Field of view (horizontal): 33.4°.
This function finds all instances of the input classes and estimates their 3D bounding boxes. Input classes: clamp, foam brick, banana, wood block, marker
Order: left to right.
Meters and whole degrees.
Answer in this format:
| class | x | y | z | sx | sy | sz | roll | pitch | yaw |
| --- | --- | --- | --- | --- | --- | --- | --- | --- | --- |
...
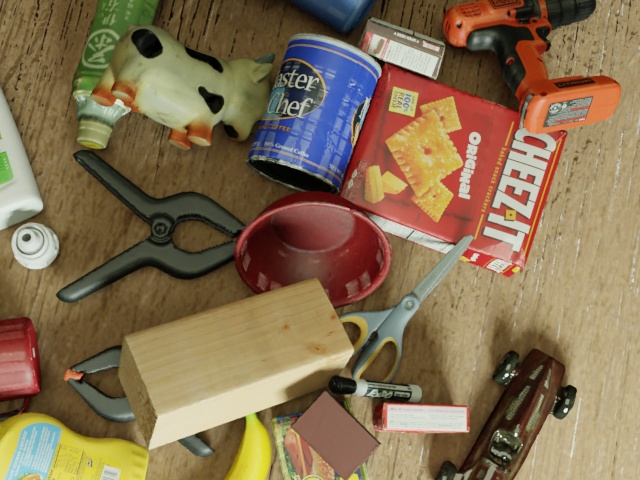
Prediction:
| class | x | y | z | sx | sy | sz | roll | pitch | yaw |
| --- | --- | --- | --- | --- | --- | --- | --- | --- | --- |
| clamp | -0.174 | 0.144 | 1.104 | 0.171 | 0.039 | 0.120 | 20 | 72 | -7 |
| clamp | -0.174 | -0.018 | 1.134 | 0.210 | 0.036 | 0.164 | -2 | 80 | -6 |
| banana | -0.106 | 0.260 | 1.086 | 0.069 | 0.037 | 0.197 | 35 | 81 | -1 |
| wood block | -0.084 | 0.120 | 1.052 | 0.205 | 0.091 | 0.090 | -17 | 64 | -23 |
| foam brick | 0.015 | 0.191 | 1.042 | 0.078 | 0.053 | 0.051 | 44 | 82 | 7 |
| marker | 0.056 | 0.153 | 1.094 | 0.120 | 0.020 | 0.020 | 13 | 76 | -39 |

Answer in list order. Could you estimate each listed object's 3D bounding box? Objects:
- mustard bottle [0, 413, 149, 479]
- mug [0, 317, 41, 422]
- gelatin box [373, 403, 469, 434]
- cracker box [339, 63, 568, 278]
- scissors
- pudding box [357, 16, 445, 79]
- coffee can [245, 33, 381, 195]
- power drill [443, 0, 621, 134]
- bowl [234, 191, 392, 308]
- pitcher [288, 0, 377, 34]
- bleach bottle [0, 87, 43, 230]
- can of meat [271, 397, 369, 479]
| class | x | y | z | sx | sy | sz | roll | pitch | yaw |
| --- | --- | --- | --- | --- | --- | --- | --- | --- | --- |
| mustard bottle | -0.270 | 0.222 | 1.042 | 0.191 | 0.058 | 0.096 | 23 | 68 | -20 |
| mug | -0.326 | 0.133 | 1.076 | 0.081 | 0.093 | 0.117 | -8 | 111 | -10 |
| gelatin box | 0.103 | 0.184 | 1.098 | 0.089 | 0.073 | 0.030 | 2 | 80 | -4 |
| cracker box | 0.138 | -0.074 | 1.150 | 0.213 | 0.072 | 0.164 | 20 | 79 | -1 |
| scissors | 0.074 | 0.064 | 1.120 | 0.096 | 0.016 | 0.202 | 27 | 96 | 10 |
| pudding box | 0.088 | -0.209 | 1.151 | 0.090 | 0.113 | 0.039 | 19 | 102 | 0 |
| coffee can | -0.006 | -0.128 | 1.106 | 0.103 | 0.103 | 0.140 | 19 | 81 | -1 |
| power drill | 0.247 | -0.203 | 1.156 | 0.184 | 0.057 | 0.188 | -14 | 51 | -12 |
| bowl | -0.007 | 0.001 | 1.104 | 0.162 | 0.162 | 0.055 | 4 | 46 | -4 |
| pitcher | -0.043 | -0.327 | 1.153 | 0.243 | 0.145 | 0.149 | 35 | 91 | 0 |
| bleach bottle | -0.382 | -0.132 | 1.128 | 0.102 | 0.068 | 0.251 | -22 | 80 | -9 |
| can of meat | 0.001 | 0.221 | 1.093 | 0.084 | 0.057 | 0.102 | -13 | 80 | -4 |
